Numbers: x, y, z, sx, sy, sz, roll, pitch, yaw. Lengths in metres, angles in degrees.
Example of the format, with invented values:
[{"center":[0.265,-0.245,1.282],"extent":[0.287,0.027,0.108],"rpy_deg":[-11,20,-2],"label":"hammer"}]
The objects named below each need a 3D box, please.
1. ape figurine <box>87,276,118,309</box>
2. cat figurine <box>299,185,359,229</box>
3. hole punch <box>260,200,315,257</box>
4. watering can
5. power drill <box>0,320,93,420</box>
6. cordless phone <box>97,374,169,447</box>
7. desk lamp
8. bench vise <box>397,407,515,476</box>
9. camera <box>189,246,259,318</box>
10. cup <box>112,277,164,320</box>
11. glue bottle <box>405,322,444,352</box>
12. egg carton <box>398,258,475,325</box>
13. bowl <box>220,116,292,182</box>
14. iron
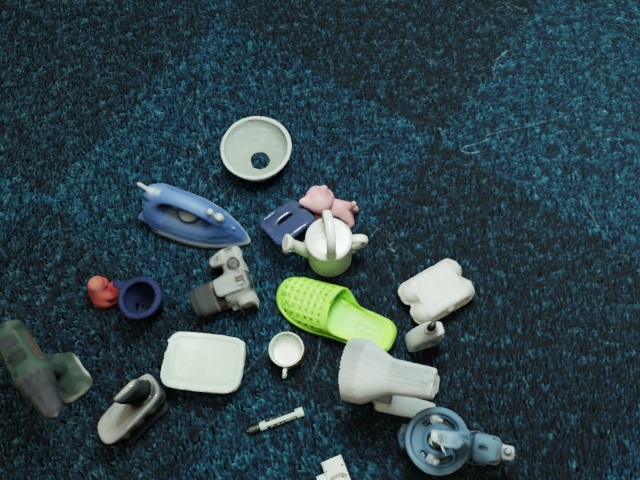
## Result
[{"center":[-0.470,0.105,1.237],"extent":[0.077,0.092,0.076],"rpy_deg":[29,73,12],"label":"ape figurine"},{"center":[0.021,-0.082,1.279],"extent":[0.127,0.118,0.067],"rpy_deg":[11,70,6],"label":"cat figurine"},{"center":[-0.074,-0.033,1.277],"extent":[0.109,0.091,0.101],"rpy_deg":[-38,73,-11],"label":"hole punch"},{"center":[0.011,0.006,1.206],"extent":[0.173,0.194,0.101],"rpy_deg":[-26,71,-7],"label":"watering can"},{"center":[-0.533,0.261,1.120],"extent":[0.076,0.208,0.229],"rpy_deg":[-41,74,-12],"label":"power drill"},{"center":[-0.380,0.324,1.105],"extent":[0.094,0.185,0.148],"rpy_deg":[37,75,14],"label":"cordless phone"},{"center":[0.138,0.269,1.095],"extent":[0.203,0.213,0.118],"rpy_deg":[11,70,6],"label":"desk lamp"},{"center":[0.254,0.363,1.054],"extent":[0.207,0.220,0.121],"rpy_deg":[-9,70,-1],"label":"bench vise"},{"center":[-0.214,0.098,1.228],"extent":[0.137,0.101,0.143],"rpy_deg":[-21,71,-6],"label":"camera"},{"center":[-0.384,0.128,1.225],"extent":[0.117,0.095,0.092],"rpy_deg":[28,73,12],"label":"cup"},{"center":[0.215,0.186,1.145],"extent":[0.078,0.173,0.037],"rpy_deg":[-15,70,-3],"label":"glue bottle"},{"center":[0.249,0.112,1.226],"extent":[0.150,0.069,0.107],"rpy_deg":[-30,72,-9],"label":"egg carton"},{"center":[-0.146,-0.203,1.351],"extent":[0.167,0.075,0.167],"rpy_deg":[0,70,2],"label":"bowl"},{"center":[-0.280,-0.060,1.267],"extent":[0.258,0.141,0.119],"rpy_deg":[18,71,8],"label":"iron"}]
